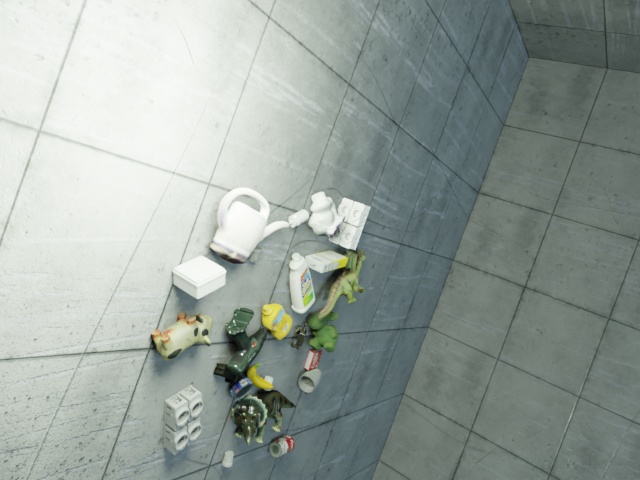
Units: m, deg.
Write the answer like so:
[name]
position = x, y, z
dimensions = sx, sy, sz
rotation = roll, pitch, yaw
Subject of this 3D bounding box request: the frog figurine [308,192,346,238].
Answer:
[frog figurine]
position = 0.006, -0.097, 1.931
dimensions = 0.139, 0.122, 0.158
rotation = -46, 107, -19

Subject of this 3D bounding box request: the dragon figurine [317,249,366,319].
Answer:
[dragon figurine]
position = 0.100, 0.156, 2.200
dimensions = 0.416, 0.122, 0.239
rotation = -32, 126, -56

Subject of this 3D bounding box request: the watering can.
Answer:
[watering can]
position = -0.215, -0.026, 1.592
dimensions = 0.226, 0.105, 0.343
rotation = -63, 149, -7
